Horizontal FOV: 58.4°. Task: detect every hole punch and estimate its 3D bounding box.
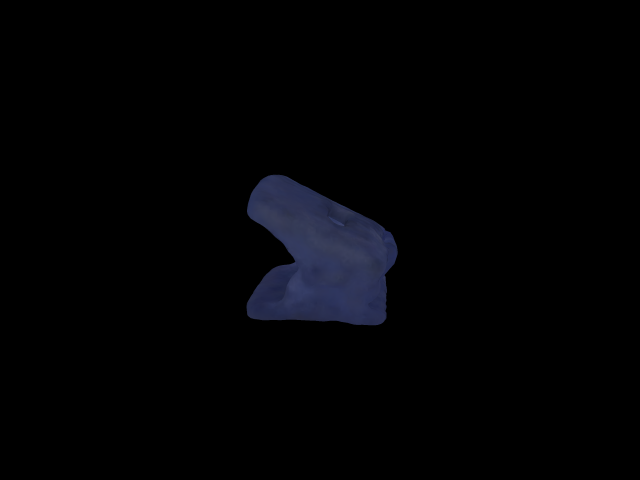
[{"bbox_3d":[0.004,0.001,0.400,0.101,0.091,0.108,1,15,5],"label":"hole punch"}]
